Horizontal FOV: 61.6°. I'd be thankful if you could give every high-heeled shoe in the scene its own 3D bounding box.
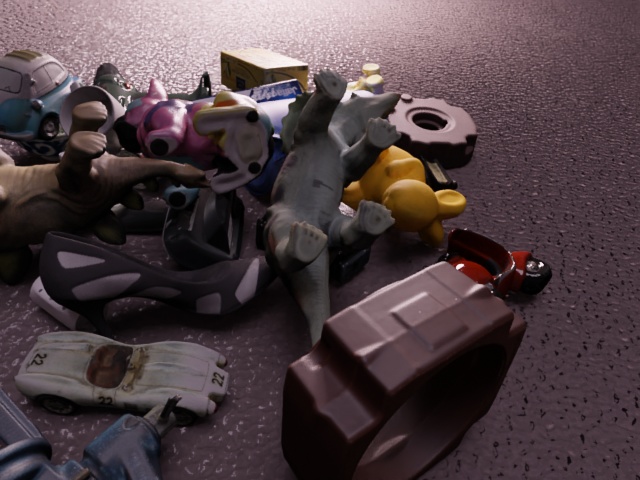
[{"bbox_3d":[-0.162,0.020,0.584,0.249,0.145,0.086,-24,23,-24],"label":"high-heeled shoe"}]

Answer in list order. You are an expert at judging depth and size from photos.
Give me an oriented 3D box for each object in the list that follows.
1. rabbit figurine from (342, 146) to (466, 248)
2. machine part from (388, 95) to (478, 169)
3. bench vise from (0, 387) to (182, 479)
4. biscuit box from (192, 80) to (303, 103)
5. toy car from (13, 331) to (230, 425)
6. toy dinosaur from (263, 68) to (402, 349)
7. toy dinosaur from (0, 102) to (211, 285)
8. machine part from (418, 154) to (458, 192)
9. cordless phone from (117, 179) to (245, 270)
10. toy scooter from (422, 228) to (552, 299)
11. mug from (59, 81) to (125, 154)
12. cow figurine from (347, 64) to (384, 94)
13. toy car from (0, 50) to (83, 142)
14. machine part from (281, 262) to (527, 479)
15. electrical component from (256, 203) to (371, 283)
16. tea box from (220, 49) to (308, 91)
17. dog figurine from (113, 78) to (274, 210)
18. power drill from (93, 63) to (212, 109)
[{"bbox_3d":[0.112,-0.051,0.730,0.162,0.122,0.173,31,11,-14],"label":"rabbit figurine"},{"bbox_3d":[0.191,-0.194,0.953,0.179,0.056,0.179,4,43,-4],"label":"machine part"},{"bbox_3d":[-0.240,0.172,0.426,0.241,0.128,0.223,39,61,14],"label":"bench vise"},{"bbox_3d":[-0.121,-0.206,0.884,0.203,0.059,0.063,-19,78,-23],"label":"biscuit box"},{"bbox_3d":[-0.191,0.134,0.532,0.202,0.056,0.073,5,41,-1],"label":"toy car"},{"bbox_3d":[-0.006,-0.039,0.610,0.131,0.192,0.405,23,65,-12],"label":"toy dinosaur"},{"bbox_3d":[-0.353,-0.038,0.593,0.472,0.198,0.105,-3,44,0],"label":"toy dinosaur"},{"bbox_3d":[0.144,-0.100,0.857,0.139,0.039,0.084,-7,51,-18],"label":"machine part"},{"bbox_3d":[-0.195,-0.015,0.699,0.184,0.088,0.147,-5,42,3],"label":"cordless phone"},{"bbox_3d":[0.190,0.040,0.675,0.184,0.075,0.135,-23,50,-33],"label":"toy scooter"},{"bbox_3d":[-0.321,-0.175,0.786,0.081,0.107,0.109,-39,78,0],"label":"mug"},{"bbox_3d":[0.039,-0.247,0.980,0.167,0.098,0.068,-16,48,2],"label":"cow figurine"},{"bbox_3d":[-0.408,-0.214,0.762,0.109,0.102,0.162,17,45,10],"label":"toy car"},{"bbox_3d":[0.068,0.129,0.462,0.201,0.201,0.087,-23,45,-29],"label":"machine part"},{"bbox_3d":[-0.001,-0.002,0.710,0.134,0.058,0.115,35,51,28],"label":"electrical component"},{"bbox_3d":[-0.108,-0.309,1.009,0.098,0.068,0.170,-16,34,-31],"label":"tea box"},{"bbox_3d":[-0.171,-0.149,0.704,0.192,0.108,0.219,-22,39,-8],"label":"dog figurine"},{"bbox_3d":[-0.293,-0.252,0.938,0.207,0.085,0.232,0,43,-14],"label":"power drill"}]
